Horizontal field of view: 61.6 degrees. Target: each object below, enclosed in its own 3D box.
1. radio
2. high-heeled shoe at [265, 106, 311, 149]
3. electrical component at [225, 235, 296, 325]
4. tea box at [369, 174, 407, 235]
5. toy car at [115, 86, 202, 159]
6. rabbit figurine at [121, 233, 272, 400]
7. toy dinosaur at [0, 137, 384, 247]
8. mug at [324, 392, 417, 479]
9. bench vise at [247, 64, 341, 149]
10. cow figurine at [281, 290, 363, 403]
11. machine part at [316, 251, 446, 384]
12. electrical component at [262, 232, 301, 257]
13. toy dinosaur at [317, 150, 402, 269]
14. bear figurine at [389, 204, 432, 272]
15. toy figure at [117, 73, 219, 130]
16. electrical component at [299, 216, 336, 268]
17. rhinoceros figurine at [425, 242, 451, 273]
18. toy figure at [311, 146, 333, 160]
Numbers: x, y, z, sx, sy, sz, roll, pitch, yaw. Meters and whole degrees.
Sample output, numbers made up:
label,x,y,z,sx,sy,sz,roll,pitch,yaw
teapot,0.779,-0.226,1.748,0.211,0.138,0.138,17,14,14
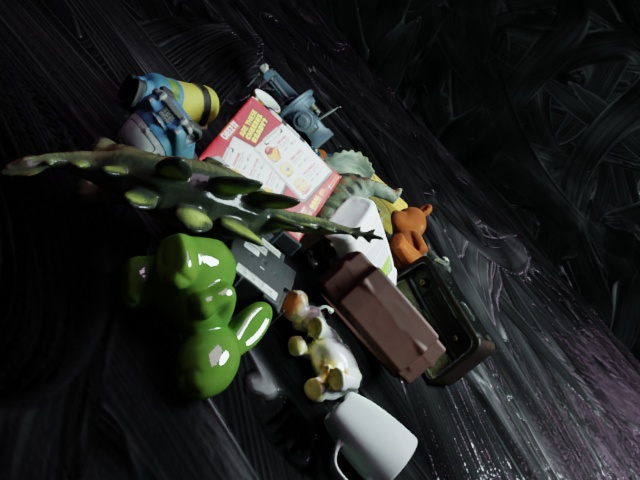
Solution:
label,x,y,z,sx,sy,sz,roll,pitch,yaw
radio,0.225,0.151,1.043,0.073,0.131,0.230,22,34,-48
high-heeled shoe,-0.068,-0.206,1.142,0.145,0.086,0.249,23,25,-29
electrical component,-0.097,0.049,0.775,0.115,0.058,0.134,43,24,-13
tea box,0.146,-0.106,1.386,0.169,0.068,0.098,41,24,-15
toy car,-0.239,-0.142,0.774,0.103,0.162,0.109,-40,96,-22
rabbit figurine,-0.137,0.095,0.615,0.159,0.121,0.170,16,56,-59
toy dinosaur,-0.131,-0.047,0.679,0.471,0.105,0.199,7,9,-37
mug,0.051,0.257,0.687,0.107,0.080,0.109,44,57,10
bench vise,-0.063,-0.341,1.352,0.240,0.129,0.224,50,22,-5
cow figurine,0.006,0.148,0.775,0.098,0.068,0.167,22,37,-52
machine part,0.086,0.117,0.835,0.201,0.087,0.201,51,-6,-1
electrical component,-0.088,-0.010,0.863,0.119,0.075,0.048,44,25,-14
toy dinosaur,0.042,-0.078,1.132,0.192,0.131,0.405,32,32,10
bear figurine,0.179,-0.013,1.184,0.131,0.120,0.196,36,48,-31
toy figure,-0.251,-0.239,0.926,0.180,0.089,0.082,9,49,-57
electrical component,-0.003,-0.003,0.983,0.045,0.078,0.102,39,14,-53
rhinoceros figurine,0.248,0.045,1.326,0.190,0.073,0.112,34,17,-22
toy figure,0.007,-0.190,1.301,0.154,0.064,0.058,14,70,-45
